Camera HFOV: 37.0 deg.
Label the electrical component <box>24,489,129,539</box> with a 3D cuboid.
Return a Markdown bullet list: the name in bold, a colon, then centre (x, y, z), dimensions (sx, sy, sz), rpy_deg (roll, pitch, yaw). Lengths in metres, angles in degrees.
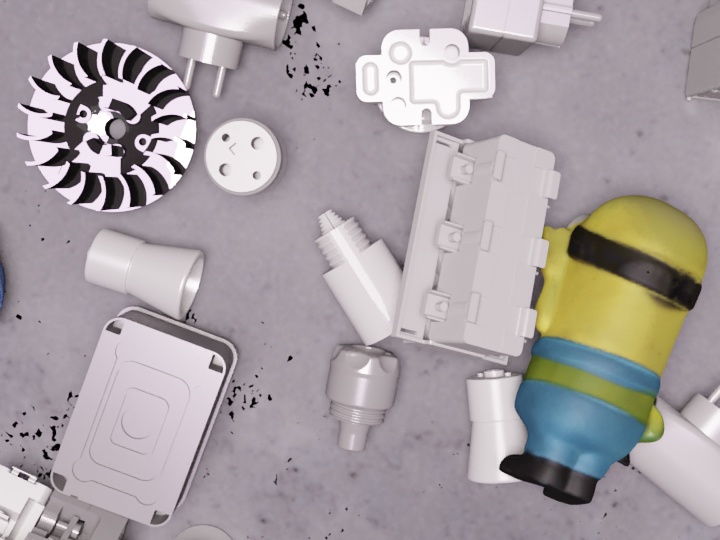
- **electrical component**: centre (-0.173, 0.184, 0.643), dimensions (0.056, 0.050, 0.089), rpy_deg (22, 124, -2)

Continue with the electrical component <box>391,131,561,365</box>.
- **electrical component**: centre (0.070, -0.013, 0.619), dimensions (0.079, 0.063, 0.121), rpy_deg (16, 80, -28)

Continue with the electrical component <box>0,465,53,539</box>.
- **electrical component**: centre (-0.216, 0.153, 0.647), dimensions (0.042, 0.081, 0.063), rpy_deg (25, 65, -3)

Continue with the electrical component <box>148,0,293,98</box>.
- **electrical component**: centre (-0.086, -0.143, 0.638), dimensions (0.077, 0.043, 0.079), rpy_deg (15, 101, 2)

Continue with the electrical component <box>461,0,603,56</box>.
- **electrical component**: centre (0.101, -0.151, 0.625), dimensions (0.077, 0.065, 0.047), rpy_deg (10, 94, -1)

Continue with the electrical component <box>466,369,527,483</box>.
- **electrical component**: centre (0.085, 0.094, 0.658), dimensions (0.044, 0.044, 0.065), rpy_deg (-5, 89, 1)

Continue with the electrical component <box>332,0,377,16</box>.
- **electrical component**: centre (-0.011, -0.184, 0.630), dimensions (0.055, 0.066, 0.048), rpy_deg (26, 132, 6)

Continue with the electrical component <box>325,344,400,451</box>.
- **electrical component**: centre (0.000, 0.078, 0.655), dimensions (0.043, 0.043, 0.062), rpy_deg (10, 96, -1)

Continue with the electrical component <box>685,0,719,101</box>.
- **electrical component**: centre (0.232, -0.127, 0.612), dimensions (0.062, 0.096, 0.061), rpy_deg (6, 94, -1)

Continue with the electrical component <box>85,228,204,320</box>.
- **electrical component**: centre (-0.132, 0.000, 0.651), dimensions (0.065, 0.044, 0.044), rpy_deg (18, 94, 3)

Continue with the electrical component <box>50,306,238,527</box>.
- **electrical component**: centre (-0.128, 0.086, 0.649), dimensions (0.078, 0.057, 0.113), rpy_deg (21, 94, -1)

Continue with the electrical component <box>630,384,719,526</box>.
- **electrical component**: centre (0.207, 0.102, 0.656), dimensions (0.077, 0.044, 0.079), rpy_deg (39, 93, -3)

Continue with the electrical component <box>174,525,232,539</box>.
- **electrical component**: centre (-0.100, 0.186, 0.657), dimensions (0.045, 0.055, 0.045), rpy_deg (0, 95, 0)

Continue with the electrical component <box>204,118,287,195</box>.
- **electrical component**: centre (-0.067, -0.066, 0.638), dimensions (0.045, 0.055, 0.045), rpy_deg (0, 94, 0)

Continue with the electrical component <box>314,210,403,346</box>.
- **electrical component**: centre (0.000, 0.000, 0.649), dimensions (0.043, 0.043, 0.081), rpy_deg (-32, 94, 2)

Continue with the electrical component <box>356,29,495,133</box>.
- **electrical component**: centre (0.037, -0.111, 0.633), dimensions (0.078, 0.057, 0.058), rpy_deg (-2, 94, 0)
